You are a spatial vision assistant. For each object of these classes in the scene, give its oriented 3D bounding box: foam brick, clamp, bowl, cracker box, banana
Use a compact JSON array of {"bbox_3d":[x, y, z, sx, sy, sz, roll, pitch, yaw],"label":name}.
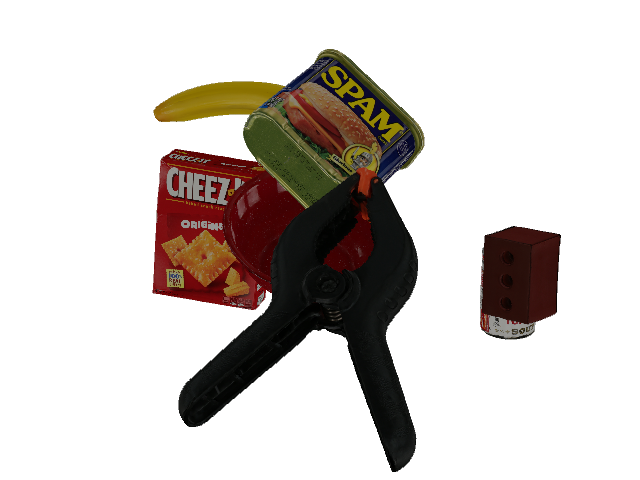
[{"bbox_3d":[0.184,0.031,0.982,0.053,0.078,0.051,12,20,41],"label":"foam brick"},{"bbox_3d":[0.014,0.039,0.555,0.120,0.171,0.039,20,-27,14],"label":"clamp"},{"bbox_3d":[-0.009,0.005,0.959,0.162,0.055,0.162,5,44,-5],"label":"bowl"},{"bbox_3d":[-0.158,-0.014,1.582,0.164,0.214,0.072,10,20,10],"label":"cracker box"},{"bbox_3d":[-0.086,-0.149,1.181,0.198,0.037,0.069,9,44,18],"label":"banana"}]

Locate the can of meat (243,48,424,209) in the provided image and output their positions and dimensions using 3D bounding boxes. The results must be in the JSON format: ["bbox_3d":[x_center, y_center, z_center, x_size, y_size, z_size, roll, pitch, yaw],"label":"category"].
[{"bbox_3d":[0.008,-0.072,0.750,0.083,0.102,0.058,-43,-6,-32],"label":"can of meat"}]

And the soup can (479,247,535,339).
[{"bbox_3d":[0.227,0.060,1.289,0.068,0.102,0.068,-1,19,0],"label":"soup can"}]
